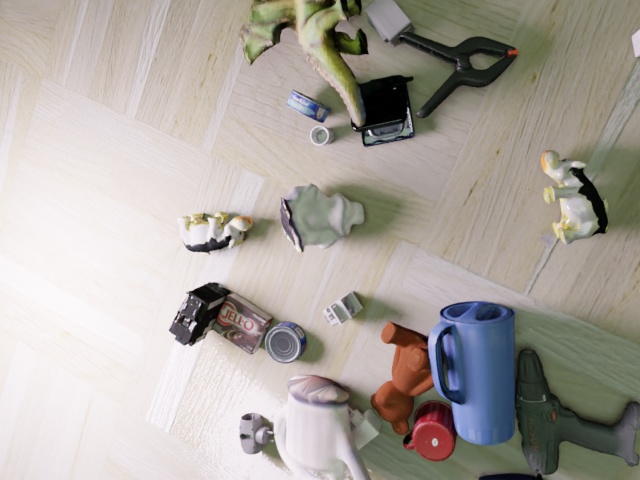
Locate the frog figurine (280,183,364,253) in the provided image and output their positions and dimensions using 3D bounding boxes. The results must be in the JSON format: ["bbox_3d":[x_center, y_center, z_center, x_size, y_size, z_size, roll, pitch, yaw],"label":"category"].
[{"bbox_3d":[0.003,-0.053,1.049,0.160,0.121,0.138,-19,80,-17],"label":"frog figurine"}]

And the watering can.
[{"bbox_3d":[0.022,0.395,1.019,0.347,0.104,0.224,4,93,48],"label":"watering can"}]

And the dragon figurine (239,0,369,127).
[{"bbox_3d":[-0.041,-0.400,1.004,0.242,0.121,0.414,-8,80,21],"label":"dragon figurine"}]
